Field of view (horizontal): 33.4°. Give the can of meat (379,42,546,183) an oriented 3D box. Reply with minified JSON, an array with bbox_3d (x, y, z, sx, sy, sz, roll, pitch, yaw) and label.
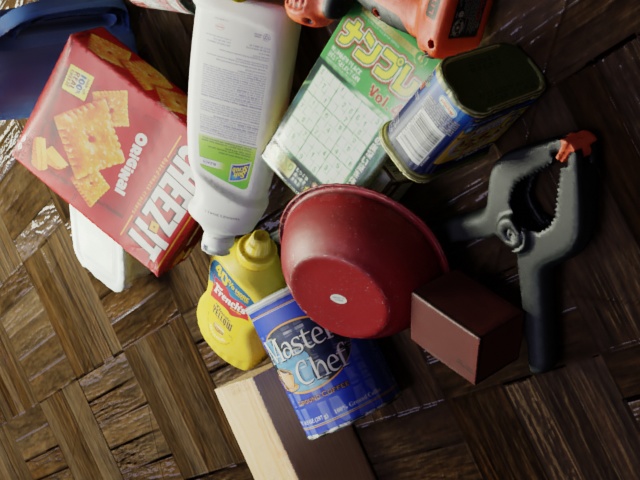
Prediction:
[{"bbox_3d":[0.107,-0.097,0.793,0.057,0.101,0.084,56,141,13],"label":"can of meat"}]

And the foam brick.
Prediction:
[{"bbox_3d":[0.118,0.070,0.867,0.078,0.051,0.053,35,140,38],"label":"foam brick"}]

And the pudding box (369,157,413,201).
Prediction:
[{"bbox_3d":[0.020,-0.063,0.956,0.113,0.039,0.090,52,126,22],"label":"pudding box"}]

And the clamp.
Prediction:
[{"bbox_3d":[0.152,-0.012,0.836,0.165,0.036,0.210,44,141,28],"label":"clamp"}]

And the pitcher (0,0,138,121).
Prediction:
[{"bbox_3d":[-0.327,-0.199,1.164,0.145,0.242,0.149,26,123,46],"label":"pitcher"}]

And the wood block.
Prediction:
[{"bbox_3d":[-0.017,0.229,1.133,0.090,0.090,0.206,-26,88,54],"label":"wood block"}]

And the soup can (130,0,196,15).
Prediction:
[{"bbox_3d":[-0.144,-0.258,1.048,0.102,0.068,0.068,20,123,46],"label":"soup can"}]

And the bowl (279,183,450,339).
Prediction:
[{"bbox_3d":[0.027,0.032,0.908,0.162,0.055,0.162,18,136,18],"label":"bowl"}]

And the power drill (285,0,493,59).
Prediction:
[{"bbox_3d":[0.054,-0.233,0.820,0.188,0.057,0.184,35,126,37],"label":"power drill"}]

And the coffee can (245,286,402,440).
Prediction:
[{"bbox_3d":[0.004,0.107,1.031,0.103,0.102,0.140,-31,84,54],"label":"coffee can"}]

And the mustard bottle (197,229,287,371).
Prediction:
[{"bbox_3d":[-0.079,0.053,1.129,0.096,0.058,0.192,48,145,21],"label":"mustard bottle"}]

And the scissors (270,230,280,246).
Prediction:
[{"bbox_3d":[-0.007,0.001,1.060,0.096,0.016,0.202,58,143,12],"label":"scissors"}]

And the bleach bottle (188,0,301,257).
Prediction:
[{"bbox_3d":[-0.085,-0.106,0.998,0.103,0.068,0.251,17,112,12],"label":"bleach bottle"}]

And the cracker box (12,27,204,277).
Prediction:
[{"bbox_3d":[-0.198,-0.091,1.112,0.214,0.072,0.164,39,118,6],"label":"cracker box"}]
